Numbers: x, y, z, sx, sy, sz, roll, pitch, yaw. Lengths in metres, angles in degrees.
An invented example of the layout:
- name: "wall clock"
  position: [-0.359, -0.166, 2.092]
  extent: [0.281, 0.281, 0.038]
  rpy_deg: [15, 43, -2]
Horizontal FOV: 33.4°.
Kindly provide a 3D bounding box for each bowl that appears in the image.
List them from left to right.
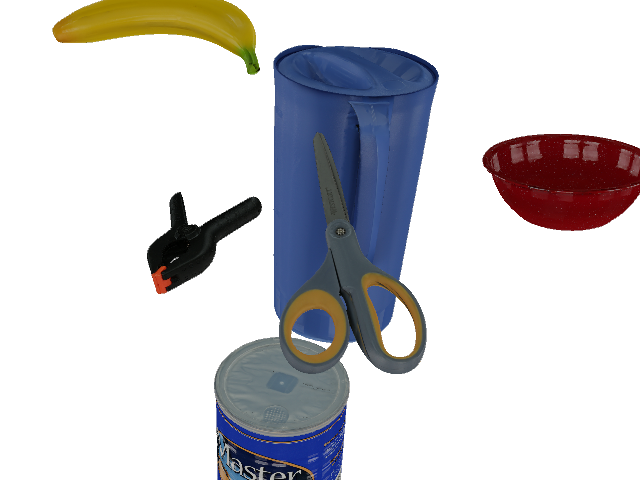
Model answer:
- name: "bowl"
  position: [0.235, -0.052, 1.019]
  extent: [0.162, 0.055, 0.162]
  rpy_deg: [-2, 24, 1]

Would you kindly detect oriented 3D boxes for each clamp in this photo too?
- name: "clamp"
  position: [-0.140, -0.003, 1.239]
  extent: [0.120, 0.039, 0.171]
  rpy_deg: [-6, 38, 20]

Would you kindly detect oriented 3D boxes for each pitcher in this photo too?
- name: "pitcher"
  position: [0.021, -0.033, 0.898]
  extent: [0.145, 0.243, 0.149]
  rpy_deg: [22, 32, 30]

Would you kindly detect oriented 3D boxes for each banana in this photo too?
- name: "banana"
  position: [-0.137, -0.191, 0.938]
  extent: [0.198, 0.037, 0.069]
  rpy_deg: [10, 47, 16]

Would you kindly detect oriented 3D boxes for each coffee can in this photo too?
- name: "coffee can"
  position: [-0.032, 0.162, 0.846]
  extent: [0.103, 0.140, 0.103]
  rpy_deg: [2, 36, -1]

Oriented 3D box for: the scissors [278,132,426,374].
- name: "scissors"
  position: [-0.002, 0.009, 0.676]
  extent: [0.096, 0.202, 0.016]
  rpy_deg: [-20, -39, -14]
